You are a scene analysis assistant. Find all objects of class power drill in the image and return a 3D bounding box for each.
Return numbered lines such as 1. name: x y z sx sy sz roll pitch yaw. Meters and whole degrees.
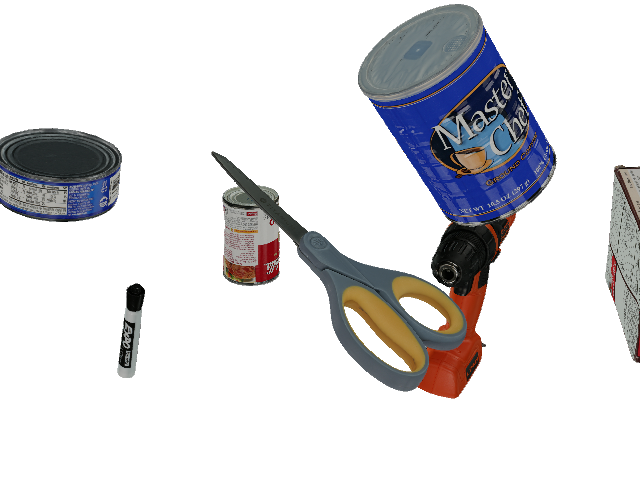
1. power drill: 0.138 0.058 1.048 0.057 0.188 0.184 20 28 18

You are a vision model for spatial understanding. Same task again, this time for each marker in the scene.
1. marker: -0.197 0.094 1.111 0.020 0.121 0.020 9 35 -7

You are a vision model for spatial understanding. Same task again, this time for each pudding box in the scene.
1. pudding box: 0.215 0.012 0.694 0.039 0.090 0.113 -1 28 4

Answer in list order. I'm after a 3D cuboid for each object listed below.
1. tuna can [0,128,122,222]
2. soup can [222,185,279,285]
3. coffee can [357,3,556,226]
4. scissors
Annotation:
1. tuna can: -0.181 -0.046 0.736 0.086 0.034 0.086 8 27 -4
2. soup can: -0.082 -0.007 1.260 0.068 0.102 0.068 1 25 -1
3. coffee can: 0.107 -0.095 0.827 0.103 0.102 0.140 0 -43 44
4. scissors: 0.016 0.009 0.653 0.096 0.016 0.202 -7 48 -35
